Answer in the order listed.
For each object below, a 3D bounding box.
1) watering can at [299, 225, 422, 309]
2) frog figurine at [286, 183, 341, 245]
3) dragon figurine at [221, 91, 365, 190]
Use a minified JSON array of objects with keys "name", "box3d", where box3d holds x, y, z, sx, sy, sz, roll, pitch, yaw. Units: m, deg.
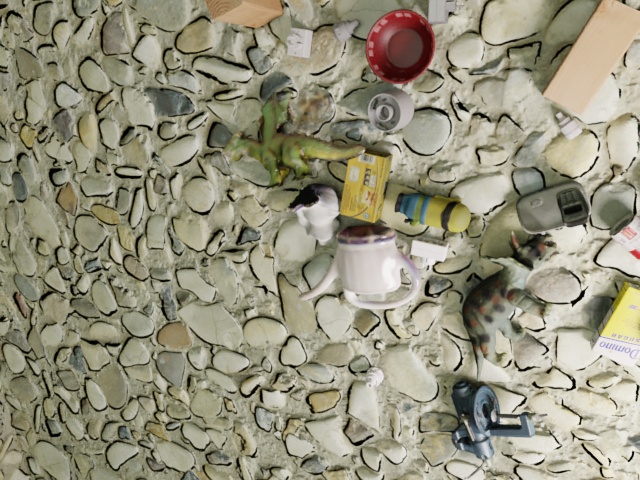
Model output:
[{"name":"watering can","box3d":[0.086,0.072,1.333,0.347,0.222,0.105,-2,12,24]},{"name":"frog figurine","box3d":[0.004,-0.068,1.350,0.136,0.126,0.157,-28,-51,24]},{"name":"dragon figurine","box3d":[-0.086,-0.265,1.318,0.407,0.243,0.123,-17,-2,30]}]
